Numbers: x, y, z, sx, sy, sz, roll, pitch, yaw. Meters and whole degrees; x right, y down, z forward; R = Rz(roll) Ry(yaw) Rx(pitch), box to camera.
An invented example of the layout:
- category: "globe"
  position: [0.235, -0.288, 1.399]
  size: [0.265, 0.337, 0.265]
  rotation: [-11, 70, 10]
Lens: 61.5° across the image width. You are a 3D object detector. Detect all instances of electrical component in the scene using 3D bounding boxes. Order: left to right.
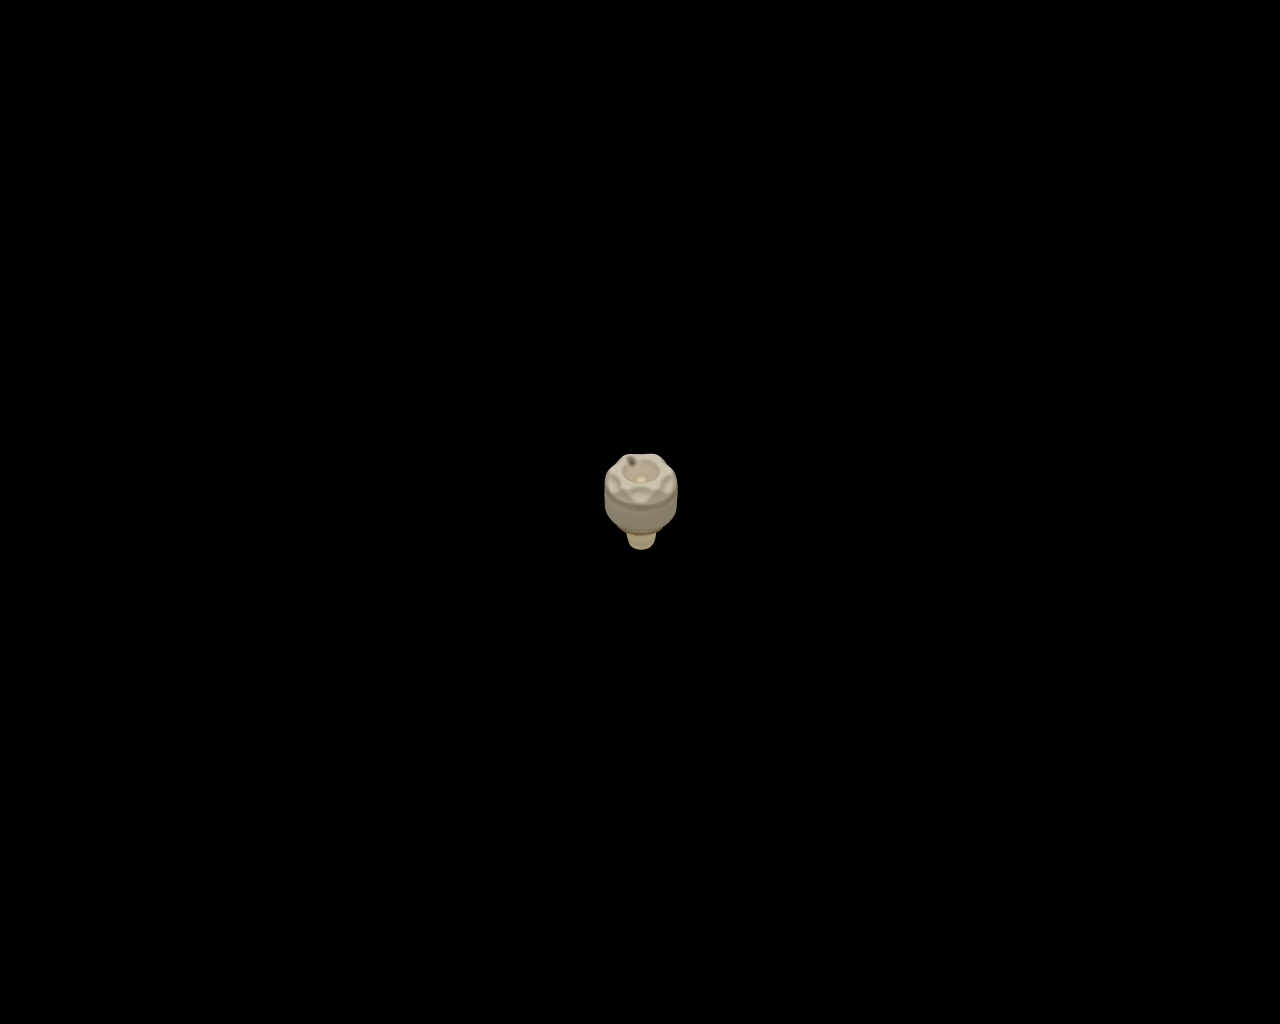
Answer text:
- category: "electrical component"
  position: [0.001, -0.003, 0.650]
  size: [0.043, 0.062, 0.043]
  rotation: [0, 42, 0]
